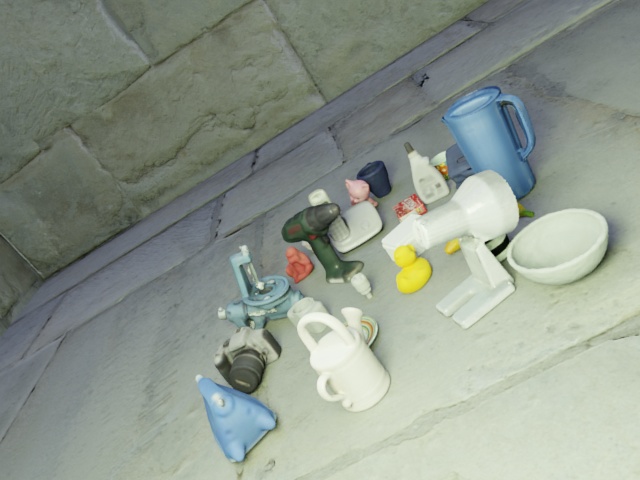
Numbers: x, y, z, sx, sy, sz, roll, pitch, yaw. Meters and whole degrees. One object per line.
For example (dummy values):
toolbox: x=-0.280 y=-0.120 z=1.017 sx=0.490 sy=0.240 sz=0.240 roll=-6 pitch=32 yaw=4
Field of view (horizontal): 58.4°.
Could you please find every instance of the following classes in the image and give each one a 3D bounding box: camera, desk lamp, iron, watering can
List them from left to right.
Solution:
iron: x=-0.192 y=0.322 z=1.123 sx=0.119 sy=0.142 sz=0.257 roll=-43 pitch=24 yaw=-19
camera: x=-0.174 y=0.268 z=1.259 sx=0.143 sy=0.101 sz=0.137 roll=-27 pitch=24 yaw=19
watering can: x=0.033 y=0.193 z=0.998 sx=0.100 sy=0.194 sz=0.173 roll=-27 pitch=24 yaw=19
desk lamp: x=0.266 y=0.011 z=1.017 sx=0.203 sy=0.214 sz=0.117 roll=-38 pitch=23 yaw=-9

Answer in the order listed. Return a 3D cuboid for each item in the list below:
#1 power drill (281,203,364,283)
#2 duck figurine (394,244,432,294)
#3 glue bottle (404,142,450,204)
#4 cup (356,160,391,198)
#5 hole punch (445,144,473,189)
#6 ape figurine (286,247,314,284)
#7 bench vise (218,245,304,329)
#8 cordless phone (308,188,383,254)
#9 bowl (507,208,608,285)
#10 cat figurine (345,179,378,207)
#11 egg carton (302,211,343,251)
power drill: x=0.013 y=0.005 z=1.388 sx=0.228 sy=0.209 sz=0.076 roll=-6 pitch=35 yaw=49
duck figurine: x=0.185 y=0.054 z=1.213 sx=0.077 sy=0.086 sz=0.105 roll=-15 pitch=29 yaw=39
glue bottle: x=0.260 y=-0.177 z=1.458 sx=0.078 sy=0.173 sz=0.037 roll=-25 pitch=24 yaw=21
cup: x=0.166 y=-0.178 z=1.694 sx=0.091 sy=0.095 sz=0.117 roll=-30 pitch=23 yaw=12
hole punch: x=0.376 y=-0.197 z=1.446 sx=0.108 sy=0.091 sz=0.101 roll=-21 pitch=26 yaw=29
ape figurine: x=-0.061 y=0.058 z=1.538 sx=0.077 sy=0.092 sz=0.076 roll=-13 pitch=30 yaw=41
bench vise: x=-0.171 y=0.129 z=1.378 sx=0.207 sy=0.220 sz=0.121 roll=-34 pitch=22 yaw=0
cordless phone: x=0.065 y=-0.071 z=1.499 sx=0.147 sy=0.185 sz=0.094 roll=-32 pitch=23 yaw=6
bowl: x=0.412 y=0.024 z=0.973 sx=0.167 sy=0.075 sz=0.167 roll=-29 pitch=23 yaw=14
cat figurine: x=0.110 y=-0.136 z=1.659 sx=0.067 sy=0.118 sz=0.127 roll=-37 pitch=22 yaw=-6
egg carton: x=0.010 y=-0.033 z=1.653 sx=0.107 sy=0.069 sz=0.150 roll=-19 pitch=27 yaw=33
